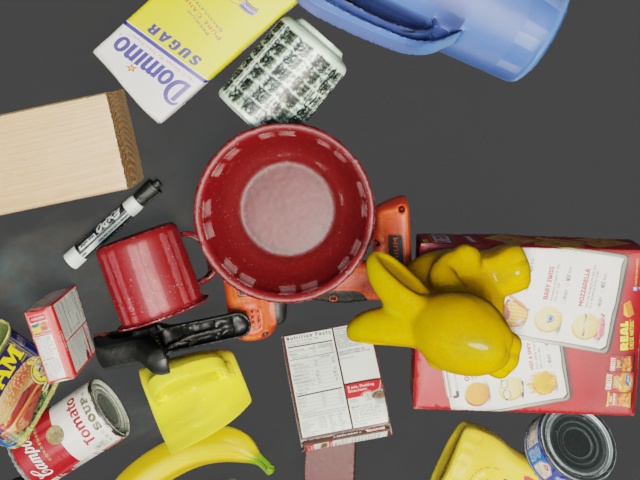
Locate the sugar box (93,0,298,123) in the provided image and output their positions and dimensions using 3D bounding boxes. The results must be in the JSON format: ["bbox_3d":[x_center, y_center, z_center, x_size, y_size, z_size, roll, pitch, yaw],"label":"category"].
[{"bbox_3d":[-0.115,-0.199,0.995,0.176,0.048,0.093,-41,98,6],"label":"sugar box"}]

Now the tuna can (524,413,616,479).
[{"bbox_3d":[0.246,0.204,1.047,0.086,0.086,0.034,25,143,-4],"label":"tuna can"}]

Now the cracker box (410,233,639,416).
[{"bbox_3d":[0.197,0.079,1.032,0.213,0.072,0.164,2,99,1],"label":"cracker box"}]

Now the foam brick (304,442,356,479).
[{"bbox_3d":[0.010,0.210,1.066,0.051,0.053,0.078,2,101,0],"label":"foam brick"}]

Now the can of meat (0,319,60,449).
[{"bbox_3d":[-0.306,0.139,1.023,0.083,0.058,0.102,47,61,-41],"label":"can of meat"}]

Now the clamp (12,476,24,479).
[{"bbox_3d":[-0.330,0.287,1.091,0.210,0.036,0.164,-23,99,3],"label":"clamp"}]

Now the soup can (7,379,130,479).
[{"bbox_3d":[-0.248,0.192,1.057,0.102,0.068,0.068,-32,99,5],"label":"soup can"}]

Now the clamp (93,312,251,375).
[{"bbox_3d":[-0.150,0.096,1.020,0.120,0.172,0.039,-13,98,-40],"label":"clamp"}]

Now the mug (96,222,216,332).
[{"bbox_3d":[-0.153,0.029,1.023,0.117,0.093,0.081,-22,96,-27],"label":"mug"}]

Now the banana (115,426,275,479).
[{"bbox_3d":[-0.144,0.230,1.068,0.198,0.069,0.037,-22,138,10],"label":"banana"}]

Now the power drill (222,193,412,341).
[{"bbox_3d":[-0.007,0.001,1.027,0.187,0.057,0.184,-4,104,4],"label":"power drill"}]

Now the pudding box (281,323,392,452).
[{"bbox_3d":[0.015,0.140,1.031,0.090,0.039,0.113,-11,62,-1],"label":"pudding box"}]

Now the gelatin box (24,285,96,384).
[{"bbox_3d":[-0.249,0.090,1.027,0.030,0.089,0.073,-15,100,4],"label":"gelatin box"}]

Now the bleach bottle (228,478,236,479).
[{"bbox_3d":[-0.179,0.338,1.087,0.251,0.068,0.102,-26,98,7],"label":"bleach bottle"}]

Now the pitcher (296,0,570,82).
[{"bbox_3d":[0.092,-0.231,0.942,0.242,0.145,0.149,26,98,-7],"label":"pitcher"}]

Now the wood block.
[{"bbox_3d":[-0.280,-0.075,0.997,0.206,0.090,0.091,-12,100,3],"label":"wood block"}]

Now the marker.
[{"bbox_3d":[-0.201,-0.017,1.042,0.121,0.020,0.020,-41,98,7],"label":"marker"}]

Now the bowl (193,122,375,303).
[{"bbox_3d":[-0.031,-0.026,0.966,0.162,0.055,0.162,0,96,2],"label":"bowl"}]

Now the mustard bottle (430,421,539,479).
[{"bbox_3d":[0.210,0.261,1.072,0.191,0.058,0.096,24,94,-4],"label":"mustard bottle"}]
